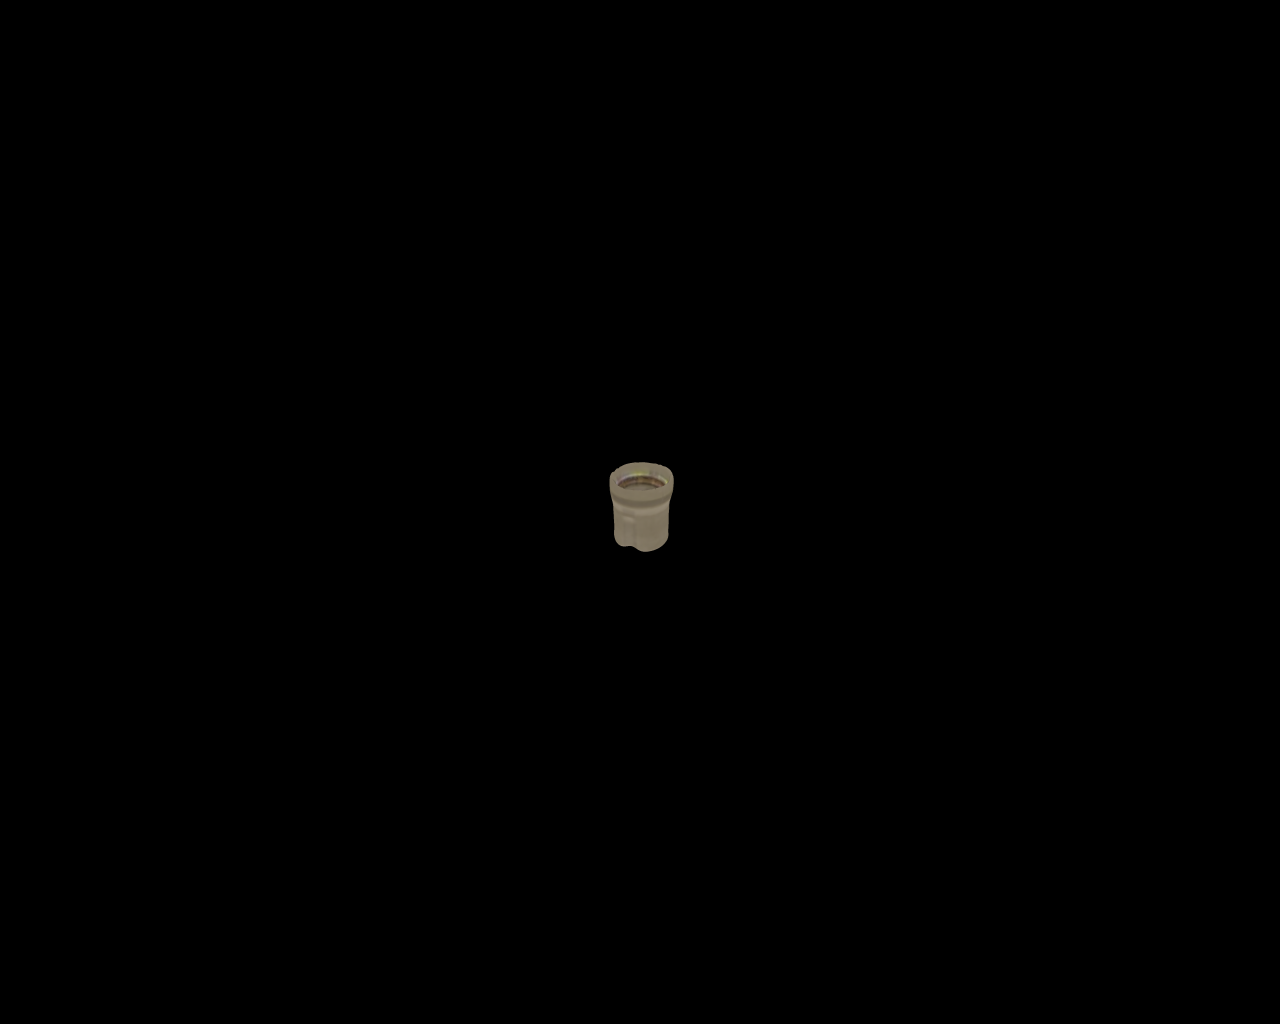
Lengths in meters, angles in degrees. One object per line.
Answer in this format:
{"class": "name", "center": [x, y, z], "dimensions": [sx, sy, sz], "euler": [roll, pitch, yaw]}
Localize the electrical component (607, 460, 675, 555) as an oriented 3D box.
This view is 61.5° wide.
{"class": "electrical component", "center": [0.001, -0.003, 0.650], "dimensions": [0.040, 0.046, 0.040], "euler": [0, 29, 0]}
